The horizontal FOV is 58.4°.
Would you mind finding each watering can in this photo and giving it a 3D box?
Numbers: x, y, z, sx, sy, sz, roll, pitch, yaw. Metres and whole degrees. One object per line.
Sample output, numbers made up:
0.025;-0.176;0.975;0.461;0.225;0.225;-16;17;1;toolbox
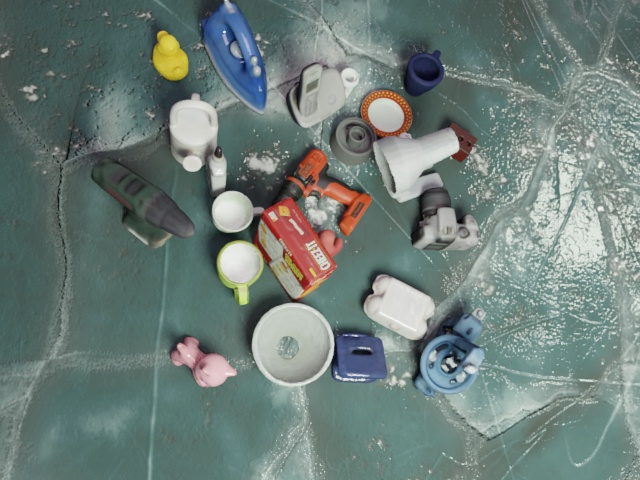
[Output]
-0.260;-0.227;1.192;0.101;0.194;0.173;-20;79;-17;watering can

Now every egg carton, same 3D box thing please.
0.172;0.147;1.245;0.150;0.069;0.107;26;70;-4;egg carton

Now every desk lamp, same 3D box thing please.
0.205;-0.170;1.269;0.203;0.213;0.118;-20;79;-17;desk lamp

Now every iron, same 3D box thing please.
-0.175;-0.426;1.297;0.119;0.141;0.258;-24;80;-18;iron

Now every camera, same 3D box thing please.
0.288;-0.050;1.313;0.143;0.100;0.137;2;73;-12;camera

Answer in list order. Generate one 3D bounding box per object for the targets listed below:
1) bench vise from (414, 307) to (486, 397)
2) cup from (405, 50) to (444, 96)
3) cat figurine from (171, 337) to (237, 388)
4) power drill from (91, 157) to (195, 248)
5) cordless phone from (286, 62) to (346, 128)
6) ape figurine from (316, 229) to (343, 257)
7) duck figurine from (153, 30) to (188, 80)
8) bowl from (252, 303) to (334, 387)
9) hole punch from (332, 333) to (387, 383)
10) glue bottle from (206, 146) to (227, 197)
0.279;0.217;1.169;0.121;0.219;0.207;20;71;-6;bench vise
0.252;-0.408;1.414;0.091;0.095;0.118;34;70;-1;cup
-0.226;0.238;1.103;0.128;0.117;0.067;38;70;0;cat figurine
-0.335;-0.058;1.117;0.229;0.208;0.076;38;70;0;power drill
0.001;-0.347;1.291;0.148;0.185;0.094;-37;84;-20;cordless phone
0.011;0.004;1.239;0.078;0.092;0.076;32;70;-2;ape figurine
-0.337;-0.420;1.289;0.078;0.086;0.104;-24;80;-18;duck figurine
-0.059;0.216;1.170;0.167;0.074;0.167;4;73;-12;bowl
0.079;0.242;1.184;0.109;0.091;0.101;4;73;-11;hole punch
-0.213;-0.152;1.191;0.037;0.173;0.078;-9;76;-15;glue bottle
